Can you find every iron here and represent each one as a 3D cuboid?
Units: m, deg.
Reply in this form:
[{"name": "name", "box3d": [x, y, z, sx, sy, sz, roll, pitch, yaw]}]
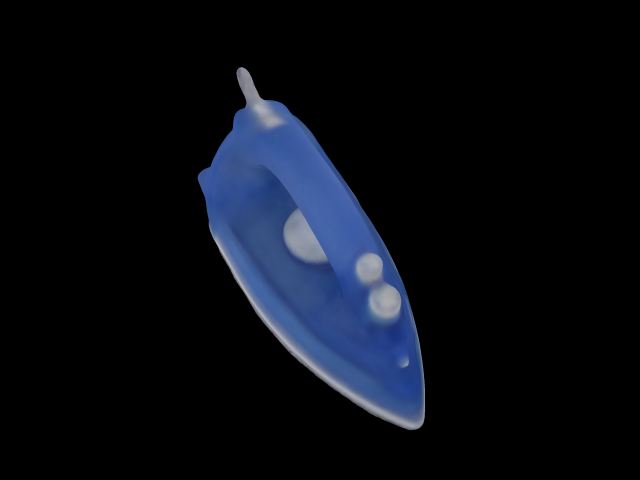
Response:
[{"name": "iron", "box3d": [0.004, 0.001, 0.400, 0.119, 0.141, 0.257, -28, 62, -16]}]
